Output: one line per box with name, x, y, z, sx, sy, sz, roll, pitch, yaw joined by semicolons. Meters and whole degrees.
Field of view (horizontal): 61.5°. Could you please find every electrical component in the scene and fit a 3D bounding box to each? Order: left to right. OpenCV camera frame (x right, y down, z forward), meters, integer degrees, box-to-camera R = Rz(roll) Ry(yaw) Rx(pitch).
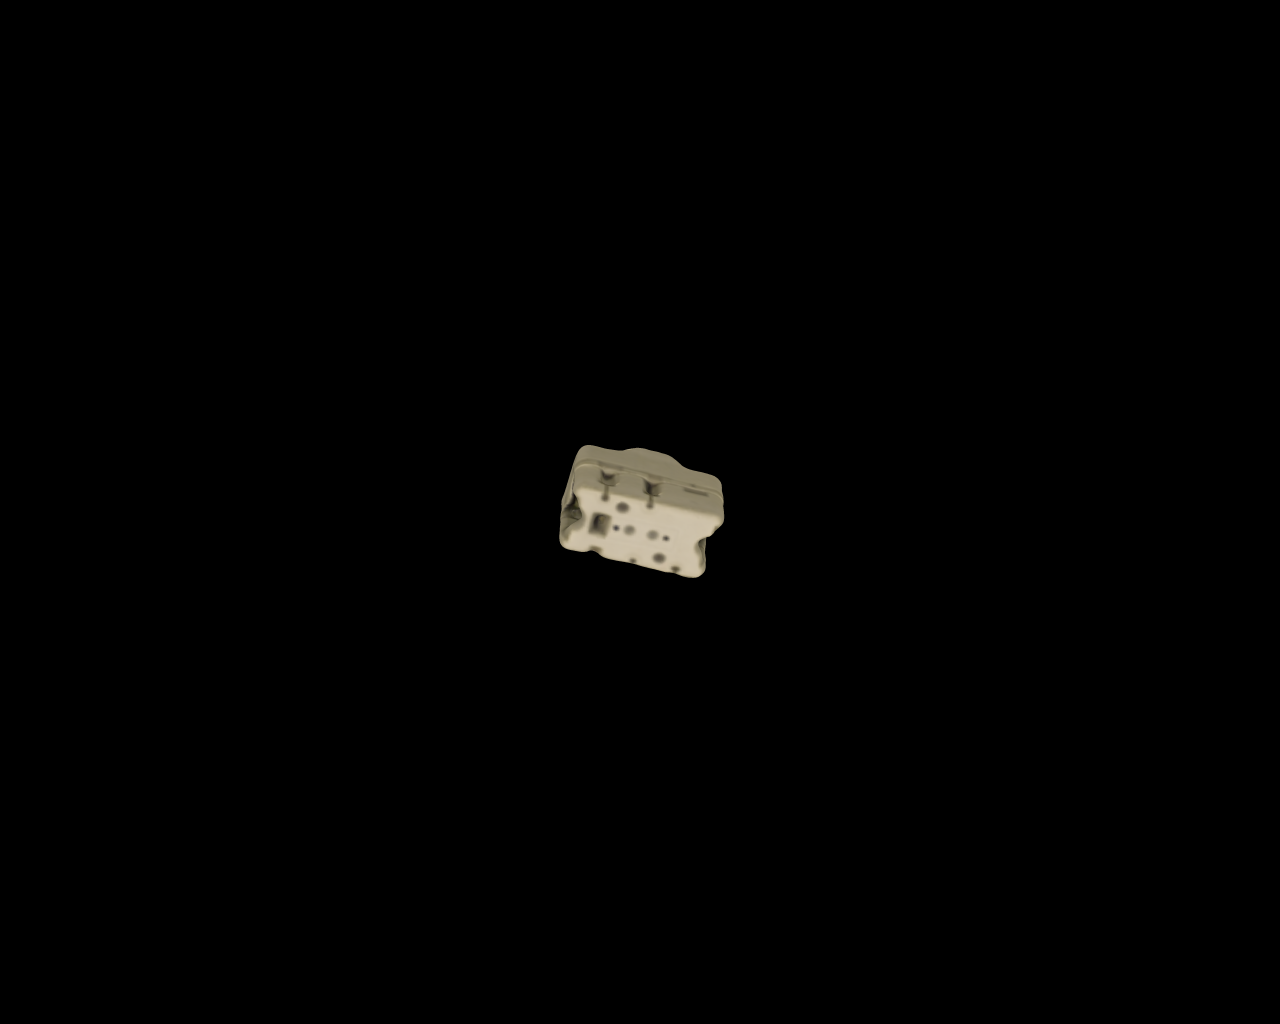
electrical component;0.001;-0.003;0.650;0.089;0.050;0.056;14;33;-9
